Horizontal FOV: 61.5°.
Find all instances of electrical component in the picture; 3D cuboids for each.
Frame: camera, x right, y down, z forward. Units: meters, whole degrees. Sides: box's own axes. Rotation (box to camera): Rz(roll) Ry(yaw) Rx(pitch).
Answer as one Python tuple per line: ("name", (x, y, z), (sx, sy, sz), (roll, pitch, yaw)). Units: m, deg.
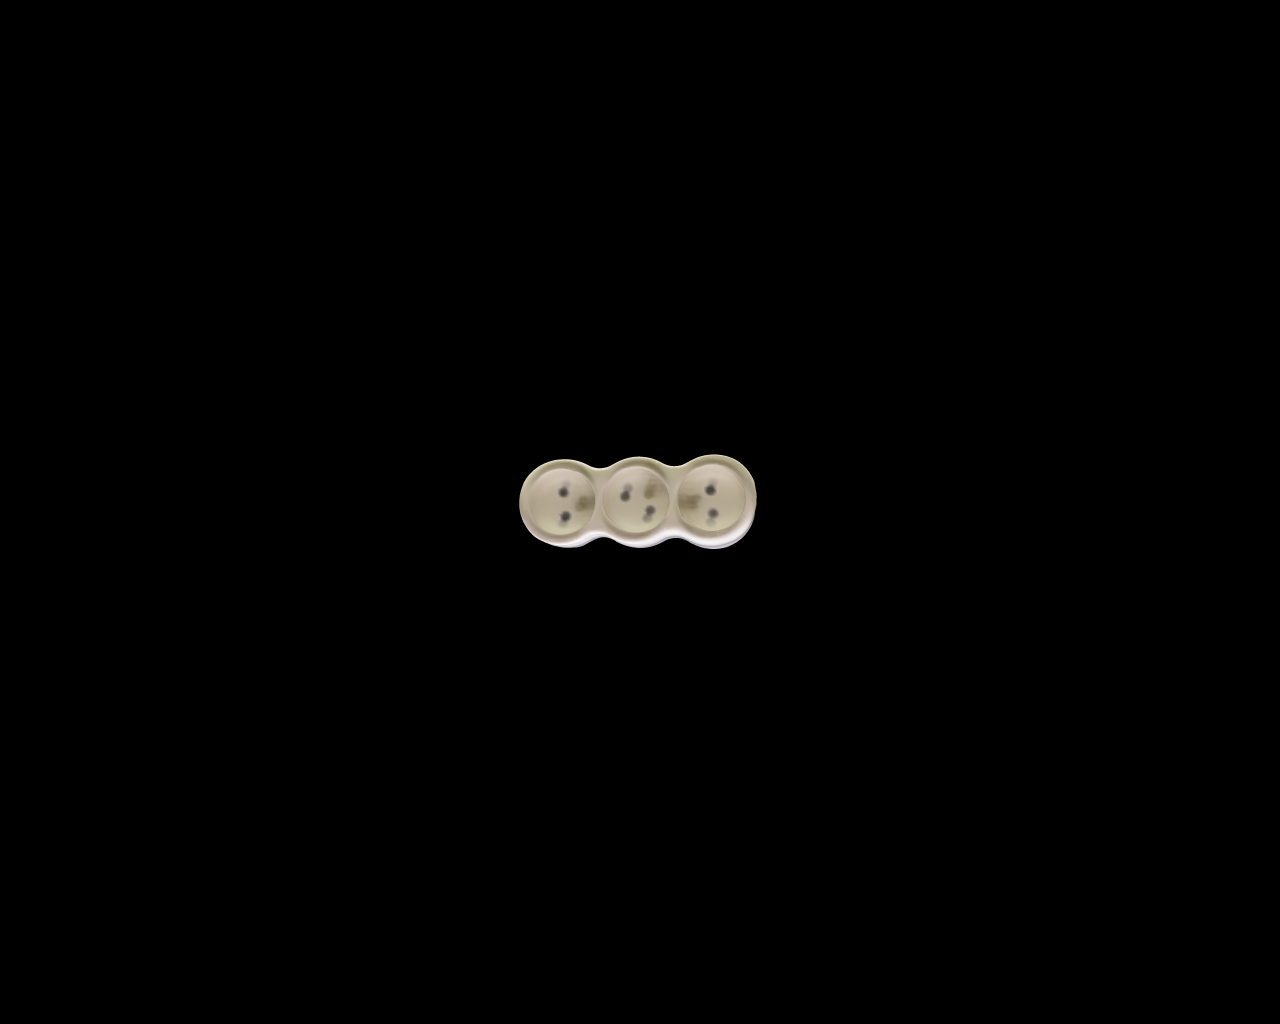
("electrical component", (0.001, -0.003, 0.650), (0.138, 0.052, 0.073), (-1, -7, 5))
